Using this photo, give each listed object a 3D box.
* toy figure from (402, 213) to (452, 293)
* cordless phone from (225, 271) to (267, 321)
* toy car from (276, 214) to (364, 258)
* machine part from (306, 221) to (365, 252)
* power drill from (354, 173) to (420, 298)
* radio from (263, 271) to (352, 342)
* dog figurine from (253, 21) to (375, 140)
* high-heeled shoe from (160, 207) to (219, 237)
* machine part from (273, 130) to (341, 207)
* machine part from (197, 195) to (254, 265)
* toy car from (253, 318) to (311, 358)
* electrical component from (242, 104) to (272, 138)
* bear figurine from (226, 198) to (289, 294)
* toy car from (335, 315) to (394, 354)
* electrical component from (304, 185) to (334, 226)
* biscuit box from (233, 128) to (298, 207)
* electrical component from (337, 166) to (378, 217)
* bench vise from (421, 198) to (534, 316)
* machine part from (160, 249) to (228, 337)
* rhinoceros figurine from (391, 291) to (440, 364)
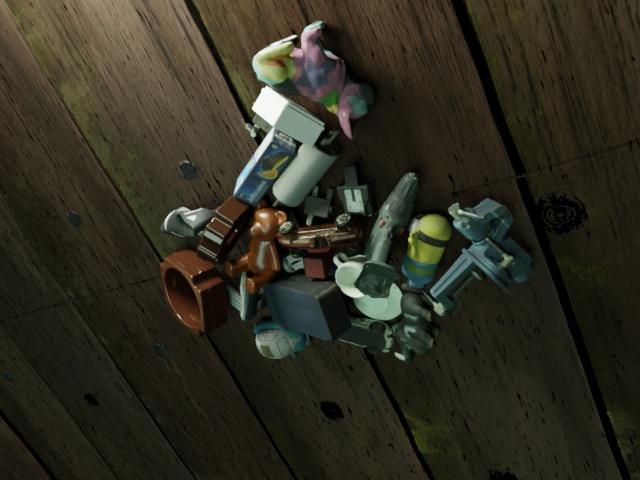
[{"bbox_3d":[0.223,0.027,1.139,0.089,0.082,0.180,5,115,1],"label":"toy figure"},{"bbox_3d":[-0.226,0.111,1.418,0.184,0.089,0.146,28,128,24],"label":"cordless phone"},{"bbox_3d":[-0.002,-0.004,1.191,0.202,0.053,0.089,-6,132,20],"label":"toy car"},{"bbox_3d":[0.033,-0.015,1.235,0.139,0.039,0.084,15,129,16],"label":"machine part"},{"bbox_3d":[0.135,0.000,1.087,0.086,0.207,0.231,17,138,-4],"label":"power drill"},{"bbox_3d":[-0.038,0.155,1.303,0.230,0.073,0.131,7,120,47],"label":"radio"},{"bbox_3d":[-0.004,-0.290,1.034,0.192,0.108,0.219,-24,112,10],"label":"dog figurine"},{"bbox_3d":[-0.345,-0.029,1.345,0.249,0.145,0.086,-19,108,32],"label":"high-heeled shoe"},{"bbox_3d":[-0.031,-0.151,1.159,0.079,0.079,0.243,41,127,-1],"label":"machine part"},{"bbox_3d":[-0.221,-0.024,1.275,0.056,0.179,0.179,31,128,3],"label":"machine part"},{"bbox_3d":[-0.116,0.265,1.437,0.162,0.103,0.109,-8,114,28],"label":"toy car"},{"bbox_3d":[-0.117,-0.257,1.157,0.078,0.045,0.102,45,128,-3],"label":"electrical component"},{"bbox_3d":[-0.145,0.009,1.282,0.120,0.132,0.195,36,137,30],"label":"bear figurine"},{"bbox_3d":[0.087,0.225,1.342,0.202,0.056,0.073,13,117,18],"label":"toy car"},{"bbox_3d":[-0.001,-0.074,1.204,0.063,0.021,0.094,14,95,19],"label":"electrical component"},{"bbox_3d":[-0.123,-0.160,1.192,0.063,0.059,0.202,24,137,-20],"label":"biscuit box"},{"bbox_3d":[0.076,-0.108,1.150,0.075,0.048,0.119,-2,117,27],"label":"electrical component"},{"bbox_3d":[0.298,0.045,1.057,0.223,0.129,0.240,37,100,-29],"label":"bench vise"},{"bbox_3d":[-0.336,0.139,1.442,0.201,0.087,0.201,25,125,39],"label":"machine part"},{"bbox_3d":[0.219,0.210,1.255,0.112,0.073,0.190,10,122,20],"label":"rhinoceros figurine"}]
